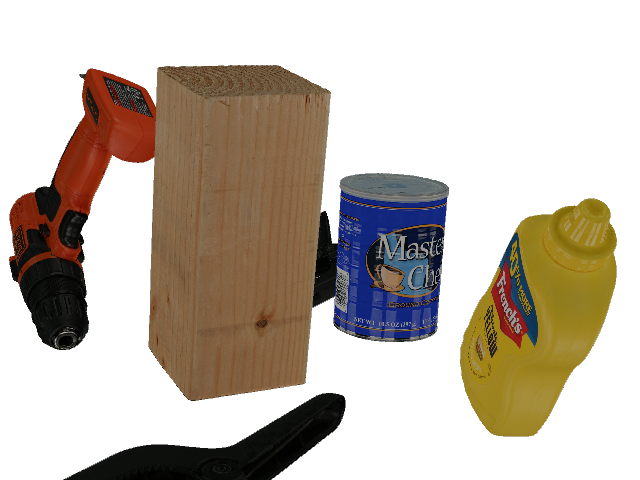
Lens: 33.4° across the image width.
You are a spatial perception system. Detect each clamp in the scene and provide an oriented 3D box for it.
[{"bbox_3d":[0.026,0.019,1.228,0.120,0.039,0.171,-6,35,28],"label":"clamp"},{"bbox_3d":[-0.051,0.132,0.575,0.209,0.036,0.165,-1,19,-14],"label":"clamp"}]

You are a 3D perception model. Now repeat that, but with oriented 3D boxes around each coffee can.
[{"bbox_3d":[0.066,0.014,1.017,0.103,0.140,0.103,3,14,-1],"label":"coffee can"}]

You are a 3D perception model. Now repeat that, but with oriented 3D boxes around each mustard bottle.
[{"bbox_3d":[0.140,0.040,0.673,0.058,0.096,0.192,4,-38,-9],"label":"mustard bottle"}]

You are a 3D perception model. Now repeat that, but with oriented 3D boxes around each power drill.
[{"bbox_3d":[-0.191,-0.029,0.856,0.057,0.188,0.184,18,27,-36],"label":"power drill"}]

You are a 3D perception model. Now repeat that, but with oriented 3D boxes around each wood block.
[{"bbox_3d":[-0.059,-0.008,0.721,0.090,0.206,0.090,-5,22,-26],"label":"wood block"}]
